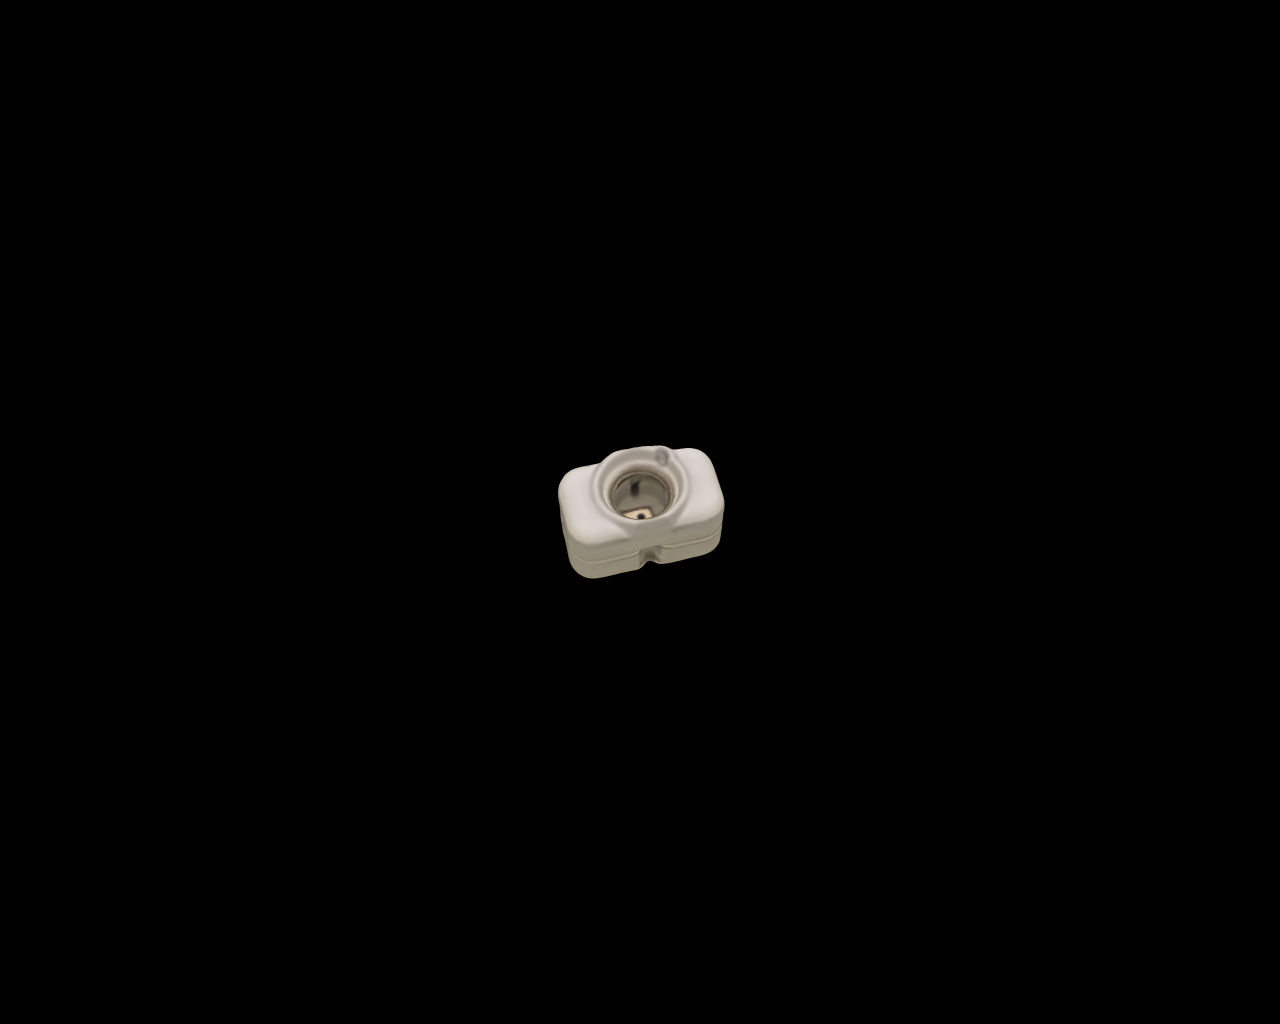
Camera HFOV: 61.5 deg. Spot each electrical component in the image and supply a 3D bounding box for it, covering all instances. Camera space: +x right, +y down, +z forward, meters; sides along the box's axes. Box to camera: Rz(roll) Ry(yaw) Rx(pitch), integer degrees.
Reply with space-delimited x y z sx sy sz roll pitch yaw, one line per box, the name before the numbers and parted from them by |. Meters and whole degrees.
electrical component | 0.001 -0.003 0.650 0.095 0.054 0.059 -11 -29 -6
